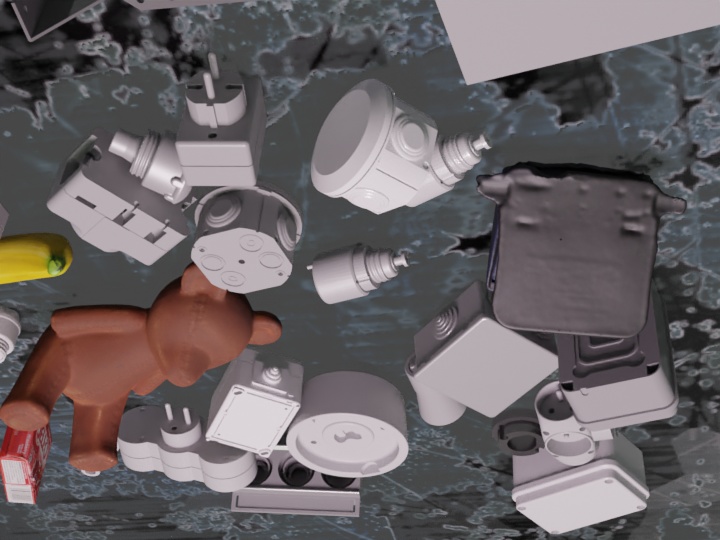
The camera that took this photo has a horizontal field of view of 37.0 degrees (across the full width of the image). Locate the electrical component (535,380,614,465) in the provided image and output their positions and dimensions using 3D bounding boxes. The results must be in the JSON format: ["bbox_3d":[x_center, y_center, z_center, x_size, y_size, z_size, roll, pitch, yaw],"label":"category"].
[{"bbox_3d":[0.203,0.135,0.960,0.079,0.044,0.077,-10,138,17],"label":"electrical component"}]

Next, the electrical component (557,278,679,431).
[{"bbox_3d":[0.195,0.059,0.819,0.078,0.113,0.057,-15,133,22],"label":"electrical component"}]

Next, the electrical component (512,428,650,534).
[{"bbox_3d":[0.210,0.202,1.029,0.113,0.057,0.078,-26,131,32],"label":"electrical component"}]

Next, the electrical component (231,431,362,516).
[{"bbox_3d":[-0.059,0.199,1.042,0.121,0.078,0.063,2,155,4],"label":"electrical component"}]

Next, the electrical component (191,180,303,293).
[{"bbox_3d":[-0.084,-0.025,0.793,0.080,0.051,0.080,3,140,2],"label":"electrical component"}]

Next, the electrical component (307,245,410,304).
[{"bbox_3d":[0.000,0.000,0.823,0.078,0.040,0.040,-14,136,21],"label":"electrical component"}]

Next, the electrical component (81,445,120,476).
[{"bbox_3d":[-0.251,0.165,1.027,0.048,0.062,0.048,3,140,2],"label":"electrical component"}]

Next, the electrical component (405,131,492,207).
[{"bbox_3d":[0.054,-0.073,0.731,0.078,0.040,0.040,-24,132,30],"label":"electrical component"}]

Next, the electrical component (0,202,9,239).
[{"bbox_3d":[-0.305,-0.037,0.781,0.047,0.075,0.083,-8,138,15],"label":"electrical component"}]

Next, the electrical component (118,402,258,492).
[{"bbox_3d":[-0.164,0.152,0.994,0.138,0.052,0.073,9,128,20],"label":"electrical component"}]

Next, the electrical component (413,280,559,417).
[{"bbox_3d":[0.102,0.064,0.874,0.100,0.048,0.100,29,126,-26],"label":"electrical component"}]

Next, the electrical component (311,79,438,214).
[{"bbox_3d":[0.008,-0.079,0.700,0.051,0.080,0.080,25,136,-30],"label":"electrical component"}]

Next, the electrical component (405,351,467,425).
[{"bbox_3d":[0.064,0.099,0.935,0.044,0.044,0.065,-10,133,17],"label":"electrical component"}]

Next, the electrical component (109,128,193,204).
[{"bbox_3d":[-0.142,-0.077,0.743,0.062,0.048,0.048,24,137,-12],"label":"electrical component"}]

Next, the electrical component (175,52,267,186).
[{"bbox_3d":[-0.091,-0.103,0.690,0.047,0.065,0.076,1,140,5],"label":"electrical component"}]

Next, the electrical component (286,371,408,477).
[{"bbox_3d":[-0.009,0.133,0.966,0.108,0.060,0.108,3,140,2],"label":"electrical component"}]

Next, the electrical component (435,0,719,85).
[{"bbox_3d":[0.119,-0.171,0.591,0.150,0.061,0.089,-11,138,18],"label":"electrical component"}]

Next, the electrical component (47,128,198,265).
[{"bbox_3d":[-0.172,-0.049,0.774,0.089,0.050,0.056,32,133,-29],"label":"electrical component"}]

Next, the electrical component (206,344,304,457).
[{"bbox_3d":[-0.090,0.108,0.950,0.062,0.061,0.096,19,131,-15],"label":"electrical component"}]

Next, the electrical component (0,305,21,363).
[{"bbox_3d":[-0.310,0.062,0.911,0.035,0.061,0.035,3,140,2],"label":"electrical component"}]
